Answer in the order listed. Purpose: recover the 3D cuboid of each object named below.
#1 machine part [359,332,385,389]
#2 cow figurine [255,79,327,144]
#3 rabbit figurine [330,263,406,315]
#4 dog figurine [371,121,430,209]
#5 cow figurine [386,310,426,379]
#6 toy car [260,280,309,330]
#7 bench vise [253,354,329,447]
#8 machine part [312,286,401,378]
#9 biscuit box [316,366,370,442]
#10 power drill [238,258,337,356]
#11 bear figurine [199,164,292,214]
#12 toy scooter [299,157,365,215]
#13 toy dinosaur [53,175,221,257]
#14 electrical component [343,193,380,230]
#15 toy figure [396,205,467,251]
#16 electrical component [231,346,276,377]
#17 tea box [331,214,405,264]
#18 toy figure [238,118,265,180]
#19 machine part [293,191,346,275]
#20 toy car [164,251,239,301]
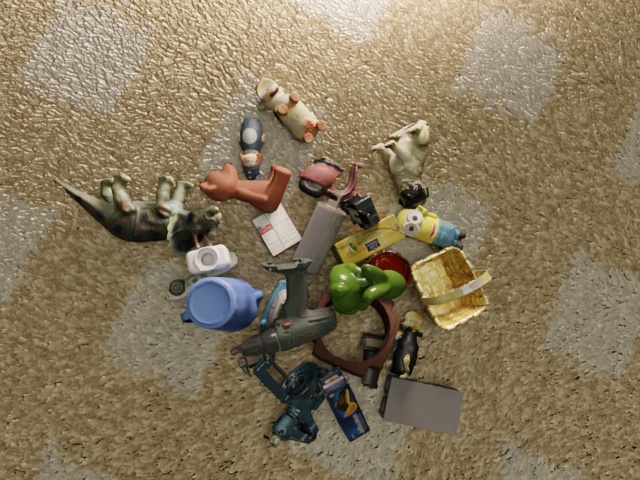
[{"bbox_3d":[0.133,0.304,1.354,0.084,0.039,0.138,7,83,-13],"label":"machine part"},{"bbox_3d":[-0.083,-0.328,1.354,0.195,0.127,0.085,43,83,-15],"label":"cow figurine"},{"bbox_3d":[0.110,0.097,1.214,0.170,0.159,0.121,-8,77,5],"label":"rabbit figurine"},{"bbox_3d":[0.248,-0.193,1.387,0.172,0.121,0.190,-33,103,-4],"label":"dog figurine"},{"bbox_3d":[0.217,0.258,1.336,0.068,0.098,0.167,16,84,2],"label":"cow figurine"},{"bbox_3d":[-0.081,0.179,1.310,0.109,0.103,0.161,20,85,-5],"label":"toy car"},{"bbox_3d":[-0.082,0.360,1.275,0.223,0.129,0.240,-44,108,-15],"label":"bench vise"},{"bbox_3d":[0.081,0.216,1.310,0.201,0.087,0.201,23,70,7],"label":"machine part"},{"bbox_3d":[0.058,0.392,1.274,0.063,0.059,0.202,-29,126,-9],"label":"biscuit box"},{"bbox_3d":[-0.081,0.149,1.214,0.232,0.086,0.207,-8,92,-11],"label":"power drill"},{"bbox_3d":[-0.184,-0.140,1.290,0.196,0.120,0.132,20,97,-12],"label":"bear figurine"},{"bbox_3d":[0.043,-0.154,1.362,0.184,0.075,0.135,25,86,-10],"label":"toy scooter"},{"bbox_3d":[-0.428,-0.056,1.293,0.405,0.131,0.192,0,85,0],"label":"toy dinosaur"},{"bbox_3d":[0.108,-0.067,1.294,0.048,0.119,0.074,-31,108,-15],"label":"electrical component"},{"bbox_3d":[0.279,-0.023,1.376,0.180,0.089,0.082,18,68,-13],"label":"toy figure"},{"bbox_3d":[-0.160,0.286,1.324,0.102,0.045,0.078,-25,60,-10],"label":"electrical component"},{"bbox_3d":[0.117,0.006,1.347,0.170,0.098,0.068,-28,88,-6],"label":"tea box"},{"bbox_3d":[-0.176,-0.228,1.359,0.064,0.057,0.154,-1,86,32],"label":"toy figure"},{"bbox_3d":[-0.003,-0.004,1.321,0.079,0.079,0.243,25,102,-3],"label":"machine part"},{"bbox_3d":[-0.288,0.091,1.309,0.202,0.073,0.056,-34,88,-8],"label":"toy car"}]
